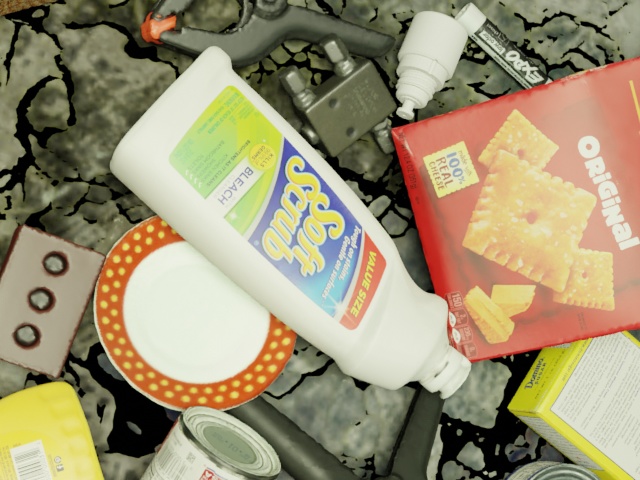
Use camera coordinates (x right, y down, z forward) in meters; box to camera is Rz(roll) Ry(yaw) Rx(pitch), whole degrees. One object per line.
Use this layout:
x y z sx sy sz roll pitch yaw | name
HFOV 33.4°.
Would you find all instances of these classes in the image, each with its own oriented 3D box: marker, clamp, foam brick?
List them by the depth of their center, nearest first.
-0.165 0.036 0.623 0.053 0.051 0.078 22 78 -17 | foam brick
0.024 0.156 0.645 0.164 0.036 0.210 1 52 -16 | clamp
-0.035 -0.170 0.696 0.171 0.039 0.120 -12 92 -23 | clamp
0.146 -0.124 0.770 0.121 0.020 0.020 40 73 -12 | marker

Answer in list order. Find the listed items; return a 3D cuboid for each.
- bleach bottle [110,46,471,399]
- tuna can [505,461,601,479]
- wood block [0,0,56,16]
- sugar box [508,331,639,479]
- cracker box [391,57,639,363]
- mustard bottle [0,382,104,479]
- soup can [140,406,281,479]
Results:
-0.004 0.001 0.660 0.251 0.068 0.102 41 70 -4 | bleach bottle
0.161 0.196 0.736 0.086 0.034 0.086 2 84 -20 | tuna can
-0.209 -0.237 0.604 0.090 0.090 0.206 -26 94 -35 | wood block
0.227 0.135 0.761 0.176 0.048 0.093 41 73 -16 | sugar box
0.170 -0.021 0.683 0.214 0.072 0.164 -14 89 18 | cracker box
-0.214 0.146 0.568 0.191 0.058 0.096 -14 78 -23 | mustard bottle
-0.076 0.156 0.616 0.068 0.068 0.102 29 101 -15 | soup can
